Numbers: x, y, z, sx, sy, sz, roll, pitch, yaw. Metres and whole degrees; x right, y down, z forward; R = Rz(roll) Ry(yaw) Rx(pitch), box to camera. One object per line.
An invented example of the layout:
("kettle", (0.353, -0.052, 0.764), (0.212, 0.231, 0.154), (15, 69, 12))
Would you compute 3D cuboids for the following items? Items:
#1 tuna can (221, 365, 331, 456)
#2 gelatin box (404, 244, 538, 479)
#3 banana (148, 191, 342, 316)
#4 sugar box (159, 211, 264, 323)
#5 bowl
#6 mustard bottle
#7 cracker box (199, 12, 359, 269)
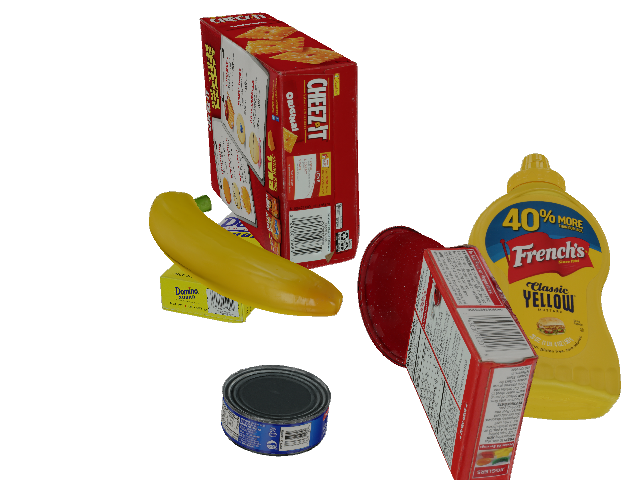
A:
("tuna can", (-0.036, 0.134, 0.842), (0.086, 0.034, 0.086), (5, 22, -2))
("gelatin box", (0.068, 0.056, 0.497), (0.030, 0.073, 0.089), (-2, 33, -12))
("banana", (-0.063, 0.003, 0.682), (0.069, 0.037, 0.198), (-13, 28, -27))
("sugar box", (-0.088, 0.023, 1.131), (0.093, 0.048, 0.176), (9, 30, 18))
("bowl", (0.115, 0.060, 1.181), (0.161, 0.162, 0.055), (0, -9, -45))
("mustard bottle", (0.148, 0.023, 0.724), (0.096, 0.191, 0.058), (6, -32, 0))
("cracker box", (-0.037, -0.091, 0.897), (0.072, 0.164, 0.214), (-10, 25, -19))
